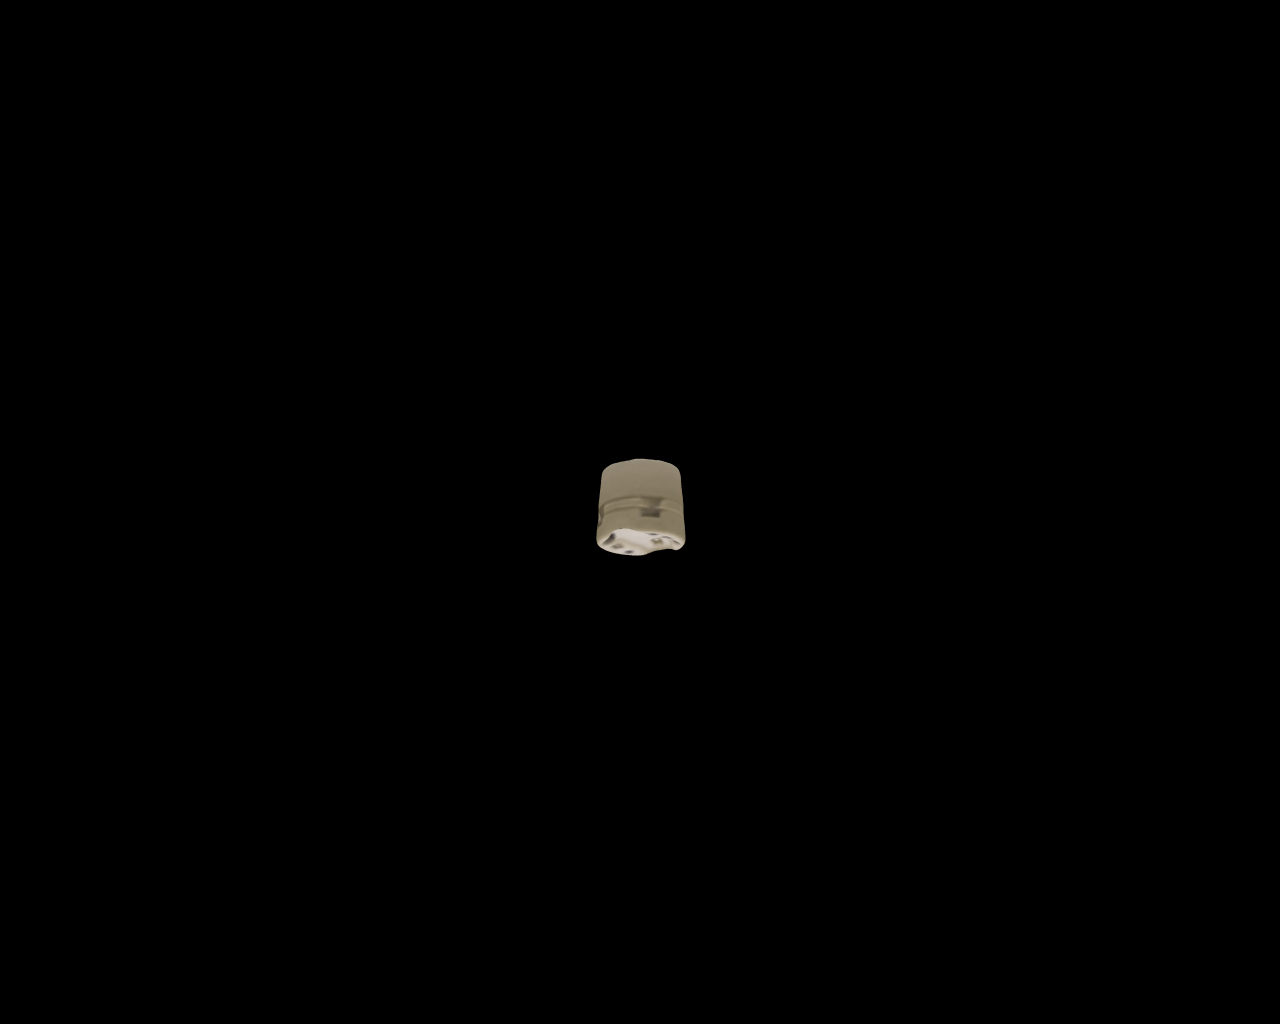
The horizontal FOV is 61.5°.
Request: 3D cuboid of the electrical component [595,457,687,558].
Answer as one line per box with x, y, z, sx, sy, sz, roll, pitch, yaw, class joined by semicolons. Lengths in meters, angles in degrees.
0.001;-0.003;0.650;0.055;0.047;0.055;0;-19;0;electrical component
